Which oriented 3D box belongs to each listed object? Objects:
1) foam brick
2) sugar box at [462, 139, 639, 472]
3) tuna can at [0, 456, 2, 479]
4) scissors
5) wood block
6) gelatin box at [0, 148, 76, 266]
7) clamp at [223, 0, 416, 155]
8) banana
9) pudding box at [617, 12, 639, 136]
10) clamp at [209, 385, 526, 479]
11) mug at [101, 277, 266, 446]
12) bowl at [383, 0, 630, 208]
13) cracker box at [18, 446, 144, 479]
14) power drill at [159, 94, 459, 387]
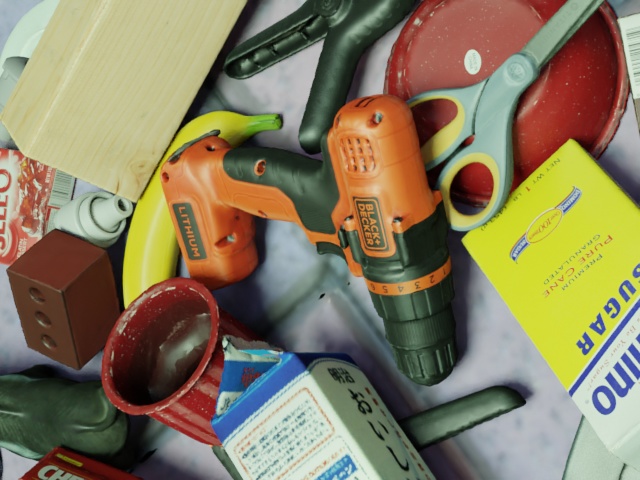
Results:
[{"bbox_3d":[-0.180,0.042,0.759,0.053,0.051,0.078,20,133,26],"label":"foam brick"},{"bbox_3d":[0.156,0.030,0.583,0.093,0.048,0.176,-45,38,14],"label":"sugar box"},{"bbox_3d":[-0.289,0.178,0.826,0.086,0.033,0.086,-3,82,25],"label":"tuna can"},{"bbox_3d":[0.116,-0.074,0.598,0.202,0.016,0.096,-29,89,35],"label":"scissors"},{"bbox_3d":[-0.128,-0.145,0.741,0.206,0.090,0.090,-60,35,8],"label":"wood block"},{"bbox_3d":[-0.231,-0.023,0.823,0.073,0.030,0.089,10,88,26],"label":"gelatin box"},{"bbox_3d":[0.006,-0.151,0.719,0.120,0.039,0.171,35,92,35],"label":"clamp"},{"bbox_3d":[-0.101,-0.014,0.756,0.070,0.037,0.198,30,97,26],"label":"banana"},{"bbox_3d":[0.198,-0.062,0.590,0.039,0.090,0.113,-10,79,23],"label":"pudding box"},{"bbox_3d":[0.021,0.162,0.676,0.210,0.036,0.164,5,86,28],"label":"clamp"},{"bbox_3d":[-0.084,0.076,0.700,0.093,0.081,0.117,-40,46,9],"label":"mug"},{"bbox_3d":[0.104,-0.103,0.658,0.162,0.055,0.162,-4,82,26],"label":"bowl"},{"bbox_3d":[-0.136,0.264,0.682,0.164,0.072,0.214,19,101,7],"label":"cracker box"},{"bbox_3d":[-0.004,0.001,0.669,0.188,0.057,0.184,3,116,36],"label":"power drill"}]
